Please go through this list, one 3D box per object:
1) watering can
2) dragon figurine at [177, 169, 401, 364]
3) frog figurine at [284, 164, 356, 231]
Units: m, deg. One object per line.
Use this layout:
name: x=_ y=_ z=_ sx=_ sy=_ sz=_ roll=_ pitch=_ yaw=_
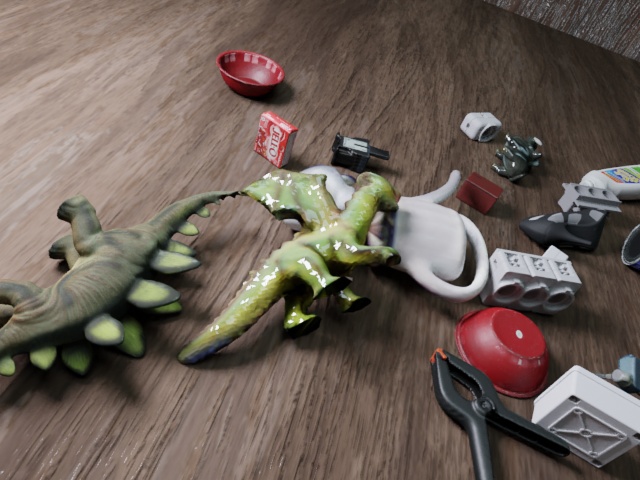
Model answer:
watering can: x=0.190 y=-0.033 z=0.943 sx=0.224 sy=0.101 sz=0.356 roll=13 pitch=43 yaw=-8
dragon figurine: x=-0.039 y=0.002 z=0.766 sx=0.412 sy=0.119 sz=0.247 roll=-18 pitch=59 yaw=-19
frog figurine: x=0.003 y=-0.044 z=0.876 sx=0.137 sy=0.120 sz=0.163 roll=-11 pitch=51 yaw=12
